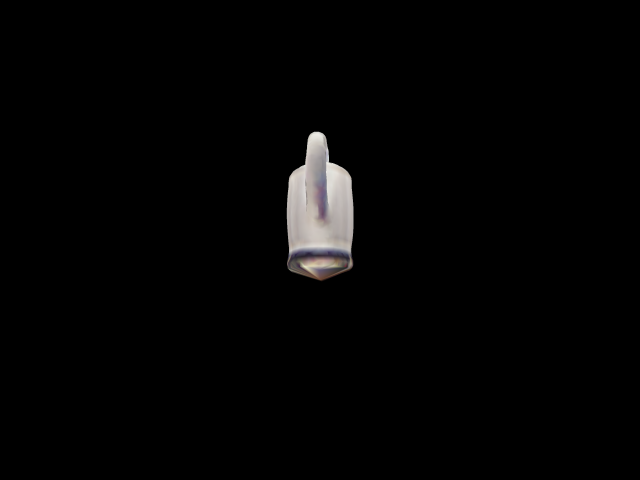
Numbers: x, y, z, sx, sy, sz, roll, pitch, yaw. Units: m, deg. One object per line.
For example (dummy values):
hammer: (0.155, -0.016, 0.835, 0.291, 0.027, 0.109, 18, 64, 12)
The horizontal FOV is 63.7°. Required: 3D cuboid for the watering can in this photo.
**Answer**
watering can: (0.003, -0.043, 0.850, 0.104, 0.226, 0.345, 0, -9, 3)
